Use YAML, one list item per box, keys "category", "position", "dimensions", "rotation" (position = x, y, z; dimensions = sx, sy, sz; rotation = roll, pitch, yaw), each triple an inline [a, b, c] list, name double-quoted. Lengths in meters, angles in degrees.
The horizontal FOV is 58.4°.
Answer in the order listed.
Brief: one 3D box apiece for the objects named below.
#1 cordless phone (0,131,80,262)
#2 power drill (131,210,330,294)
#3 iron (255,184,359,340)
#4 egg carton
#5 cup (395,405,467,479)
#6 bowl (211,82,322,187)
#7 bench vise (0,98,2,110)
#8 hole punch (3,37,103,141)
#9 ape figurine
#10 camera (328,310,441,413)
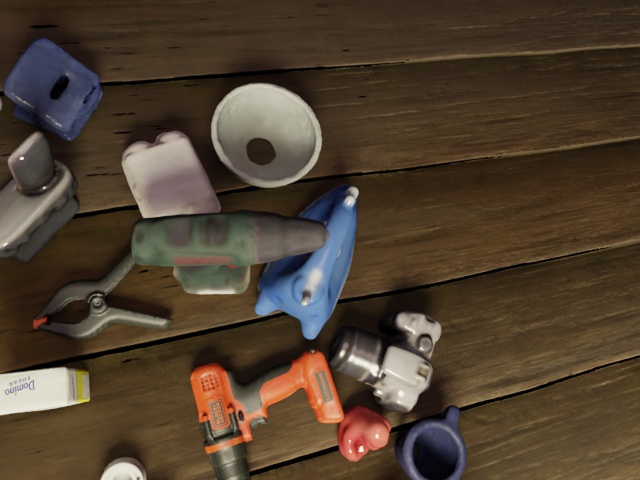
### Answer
- category: "cordless phone"
  position: [-0.375, -0.057, 0.704]
  dimensions: [0.094, 0.185, 0.148]
  rotation: [33, 68, -4]
- category: "power drill"
  position: [-0.122, 0.014, 0.743]
  dimensions: [0.230, 0.208, 0.075]
  rotation: [0, 74, -16]
- category: "iron"
  position: [0.008, 0.003, 0.820]
  dimensions: [0.119, 0.141, 0.258]
  rotation: [27, 69, -7]
- category: "egg carton"
  position: [-0.214, -0.080, 0.819]
  dimensions: [0.107, 0.069, 0.150]
  rotation: [-24, 82, -21]
- category: "cup"
  position: [0.149, 0.285, 0.803]
  dimensions: [0.092, 0.094, 0.118]
  rotation: [34, 68, -4]
- category: "bowl"
  position: [-0.085, -0.149, 0.874]
  dimensions: [0.168, 0.074, 0.167]
  rotation: [5, 73, -15]
- category: "bench vise"
  position: [-0.512, -0.187, 0.684]
  dimensions: [0.208, 0.219, 0.121]
  rotation: [-23, 81, -21]
- category: "hole punch"
  position: [-0.368, -0.211, 0.802]
  dimensions: [0.101, 0.091, 0.109]
  rotation: [24, 69, -8]
- category: "ape figurine"
  position: [0.066, 0.265, 0.786]
  dimensions: [0.078, 0.092, 0.076]
  rotation: [-9, 77, -18]
- category: "camera"
  position: [0.092, 0.159, 0.820]
  dimensions: [0.137, 0.100, 0.143]
  rotation: [24, 69, -8]
